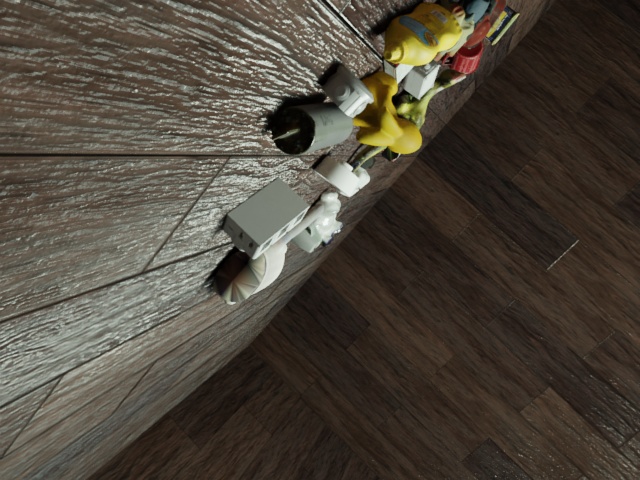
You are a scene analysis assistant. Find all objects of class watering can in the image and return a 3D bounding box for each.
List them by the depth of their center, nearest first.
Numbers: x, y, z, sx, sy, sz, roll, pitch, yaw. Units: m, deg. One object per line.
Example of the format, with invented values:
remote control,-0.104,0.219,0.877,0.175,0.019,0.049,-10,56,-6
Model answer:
watering can,-0.134,0.041,1.274,0.345,0.104,0.225,-48,173,14

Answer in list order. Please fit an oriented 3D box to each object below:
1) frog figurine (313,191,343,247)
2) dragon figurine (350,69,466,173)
frog figurine,0.005,-0.081,1.604,0.139,0.124,0.156,-34,131,-26
dragon figurine,0.238,-0.343,1.460,0.404,0.122,0.248,-34,-169,45
